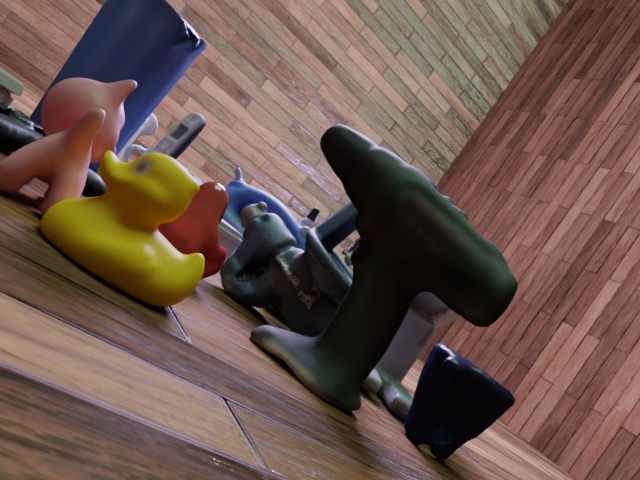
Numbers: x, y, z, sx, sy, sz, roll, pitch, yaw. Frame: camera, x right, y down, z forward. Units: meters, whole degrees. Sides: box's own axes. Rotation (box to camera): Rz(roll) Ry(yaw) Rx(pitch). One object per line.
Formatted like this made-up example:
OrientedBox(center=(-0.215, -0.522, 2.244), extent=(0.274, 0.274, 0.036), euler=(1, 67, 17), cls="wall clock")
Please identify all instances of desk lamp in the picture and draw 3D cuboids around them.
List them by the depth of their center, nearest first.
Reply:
OrientedBox(center=(0.125, 0.096, 0.721), extent=(0.118, 0.213, 0.203), euler=(36, -2, -3), cls="desk lamp")

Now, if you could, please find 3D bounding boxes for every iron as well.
OrientedBox(center=(-0.095, -0.007, 0.976), extent=(0.258, 0.141, 0.119), euler=(35, -2, 12), cls="iron")

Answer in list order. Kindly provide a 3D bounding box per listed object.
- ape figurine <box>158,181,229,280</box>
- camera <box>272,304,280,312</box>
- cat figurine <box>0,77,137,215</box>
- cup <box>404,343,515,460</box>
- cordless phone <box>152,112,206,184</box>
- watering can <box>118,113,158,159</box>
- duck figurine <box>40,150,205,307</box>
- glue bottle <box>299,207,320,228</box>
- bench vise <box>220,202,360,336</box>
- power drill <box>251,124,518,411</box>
OrientedBox(center=(-0.115, -0.011, 0.522), extent=(0.077, 0.092, 0.076), euler=(35, -2, 13), cls="ape figurine")
OrientedBox(center=(-0.029, 0.057, 0.778), extent=(0.143, 0.101, 0.137), euler=(35, -2, 17), cls="camera")
OrientedBox(center=(-0.184, -0.081, 0.433), extent=(0.067, 0.118, 0.127), euler=(37, -2, -27), cls="cat figurine")
OrientedBox(center=(0.122, 0.159, 0.551), extent=(0.091, 0.095, 0.118), euler=(34, -3, 35), cls="cup")
OrientedBox(center=(-0.258, -0.149, 1.047), extent=(0.147, 0.185, 0.094), euler=(34, -3, 34), cls="cordless phone")
OrientedBox(center=(-0.331, -0.212, 0.937), extent=(0.101, 0.194, 0.173), euler=(36, -2, -5), cls="watering can")
OrientedBox(center=(-0.114, -0.014, 0.378), extent=(0.105, 0.086, 0.077), euler=(36, -2, -12), cls="duck figurine")
OrientedBox(center=(-0.053, 0.010, 1.102), extent=(0.078, 0.173, 0.037), euler=(36, -2, -3), cls="glue bottle")
OrientedBox(center=(0.005, 0.001, 0.625), extent=(0.207, 0.220, 0.121), euler=(36, -2, 5), cls="bench vise")
OrientedBox(center=(0.039, 0.027, 0.501), extent=(0.229, 0.208, 0.076), euler=(35, -2, 23), cls="power drill")
